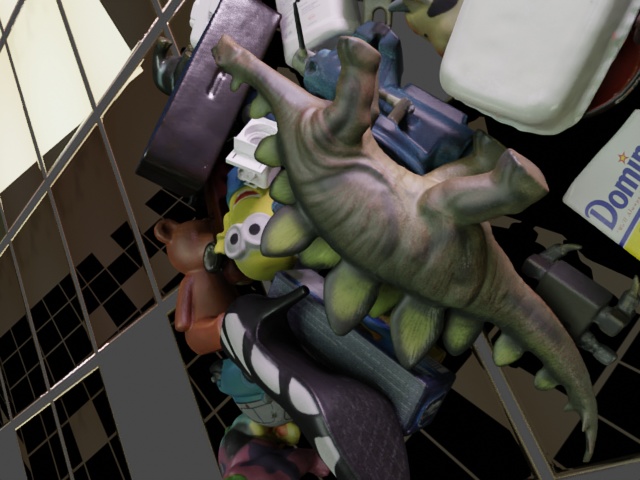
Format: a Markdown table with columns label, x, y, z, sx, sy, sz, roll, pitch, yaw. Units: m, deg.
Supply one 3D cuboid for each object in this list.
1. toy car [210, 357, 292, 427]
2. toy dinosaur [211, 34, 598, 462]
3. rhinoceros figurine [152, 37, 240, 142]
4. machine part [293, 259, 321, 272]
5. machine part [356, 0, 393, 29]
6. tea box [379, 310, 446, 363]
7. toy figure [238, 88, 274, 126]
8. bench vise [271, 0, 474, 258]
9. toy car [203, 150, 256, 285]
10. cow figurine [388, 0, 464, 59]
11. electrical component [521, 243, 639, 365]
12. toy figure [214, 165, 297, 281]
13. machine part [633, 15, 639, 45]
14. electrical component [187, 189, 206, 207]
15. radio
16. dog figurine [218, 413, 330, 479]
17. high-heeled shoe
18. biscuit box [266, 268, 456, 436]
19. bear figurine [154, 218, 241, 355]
| label | x | y | z | sx | sy | sz | roll | pitch | yaw |
| --- | --- | --- | --- | --- | --- | --- | --- | --- | --- |
| toy car | -0.061 | 0.180 | 0.671 | 0.162 | 0.109 | 0.103 | -27 | 79 | 41 |
| toy dinosaur | 0.081 | -0.005 | 0.444 | 0.471 | 0.105 | 0.198 | 39 | 111 | 4 |
| rhinoceros figurine | -0.181 | -0.211 | 0.767 | 0.190 | 0.073 | 0.112 | 44 | 117 | 29 |
| machine part | -0.001 | -0.002 | 0.656 | 0.084 | 0.039 | 0.138 | 46 | 118 | 21 |
| machine part | 0.067 | -0.340 | 0.552 | 0.079 | 0.079 | 0.243 | 6 | 95 | 39 |
| tea box | 0.053 | 0.165 | 0.601 | 0.098 | 0.068 | 0.169 | 38 | 116 | 31 |
| toy figure | -0.046 | -0.143 | 0.673 | 0.058 | 0.064 | 0.155 | -43 | 56 | -16 |
| bench vise | 0.025 | -0.096 | 0.545 | 0.224 | 0.129 | 0.240 | 36 | 86 | 6 |
| toy car | -0.120 | -0.033 | 0.701 | 0.053 | 0.089 | 0.202 | -44 | 54 | 42 |
| cow figurine | 0.138 | -0.265 | 0.494 | 0.127 | 0.085 | 0.194 | 13 | 104 | 32 |
| electrical component | 0.225 | 0.050 | 0.470 | 0.102 | 0.045 | 0.078 | 37 | 143 | 35 |
| toy figure | -0.070 | -0.036 | 0.647 | 0.082 | 0.089 | 0.180 | -43 | 39 | 34 |
| machine part | 0.319 | -0.156 | 0.317 | 0.202 | 0.087 | 0.200 | 28 | 105 | 18 |
| electrical component | -0.187 | -0.115 | 0.796 | 0.075 | 0.047 | 0.119 | -47 | 66 | 31 |
| radio | -0.134 | -0.164 | 0.628 | 0.131 | 0.073 | 0.229 | -11 | 54 | 66 |
| dog figurine | -0.097 | 0.298 | 0.638 | 0.192 | 0.219 | 0.108 | 33 | 110 | 32 |
| high-heeled shoe | -0.019 | 0.154 | 0.489 | 0.145 | 0.086 | 0.249 | -40 | 64 | 38 |
| biscuit box | 0.031 | 0.103 | 0.533 | 0.203 | 0.059 | 0.062 | 34 | 111 | 34 |
| bear figurine | -0.138 | 0.049 | 0.723 | 0.132 | 0.120 | 0.196 | -21 | 75 | 39 |
